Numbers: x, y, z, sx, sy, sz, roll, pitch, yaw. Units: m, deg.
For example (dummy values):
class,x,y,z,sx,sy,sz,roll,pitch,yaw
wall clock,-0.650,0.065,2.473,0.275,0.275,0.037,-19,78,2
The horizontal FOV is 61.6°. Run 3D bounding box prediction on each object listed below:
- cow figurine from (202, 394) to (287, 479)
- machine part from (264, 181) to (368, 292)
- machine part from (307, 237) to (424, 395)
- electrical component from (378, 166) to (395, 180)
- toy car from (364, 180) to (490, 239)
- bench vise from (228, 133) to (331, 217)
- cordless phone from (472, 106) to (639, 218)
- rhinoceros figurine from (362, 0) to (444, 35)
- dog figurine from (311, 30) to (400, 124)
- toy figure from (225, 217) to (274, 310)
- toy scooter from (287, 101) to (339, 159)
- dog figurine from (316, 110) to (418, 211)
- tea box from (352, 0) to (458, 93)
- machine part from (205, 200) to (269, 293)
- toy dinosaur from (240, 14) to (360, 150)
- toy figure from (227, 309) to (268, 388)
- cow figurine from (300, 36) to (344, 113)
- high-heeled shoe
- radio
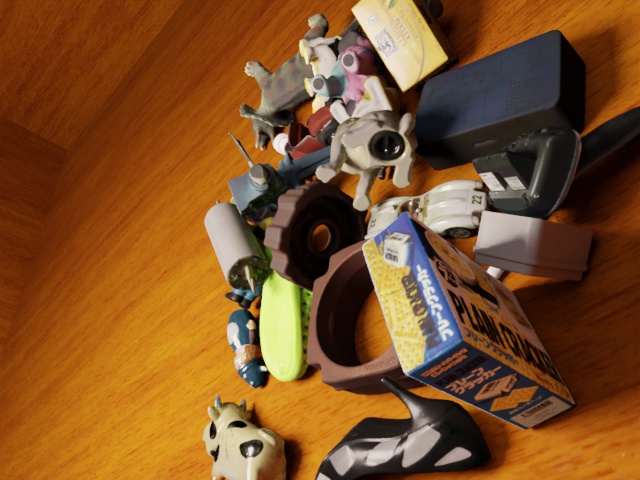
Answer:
class,x,y,z,sx,sy,sz,roll,pitch,yaw
cow figurine,-0.124,0.316,0.835,0.195,0.085,0.127,-8,66,51
machine part,-0.002,-0.003,0.840,0.056,0.179,0.179,10,74,57
machine part,0.082,0.100,0.733,0.201,0.087,0.201,-24,49,38
electrical component,0.129,-0.156,0.896,0.078,0.045,0.102,123,161,-60
toy car,0.149,-0.034,0.770,0.202,0.056,0.073,-14,55,46
bench vise,-0.037,-0.120,0.965,0.241,0.223,0.129,-25,66,5
cordless phone,0.291,-0.106,0.637,0.184,0.088,0.146,-32,5,-1
rhinoceros figurine,0.154,-0.414,0.998,0.190,0.112,0.073,-150,74,-67
dog figurine,0.091,-0.297,1.000,0.108,0.191,0.219,-35,8,35
toy figure,-0.109,0.043,1.015,0.089,0.082,0.180,13,71,42
toy scooter,-0.013,-0.215,1.081,0.184,0.075,0.135,-41,43,30
dog figurine,0.082,-0.162,0.826,0.172,0.121,0.191,-28,30,28
tea box,0.143,-0.348,0.906,0.098,0.169,0.068,-33,1,34
machine part,-0.151,0.008,0.959,0.079,0.079,0.243,-49,43,15
toy dinosaur,-0.039,-0.363,1.193,0.405,0.131,0.192,-34,55,25
toy figure,-0.132,0.194,0.957,0.155,0.058,0.064,-110,19,-46
cow figurine,0.017,-0.327,1.099,0.098,0.167,0.068,-14,38,-6
high-heeled shoe,0.090,0.273,0.642,0.145,0.086,0.248,37,118,23
radio,0.243,-0.189,0.754,0.230,0.073,0.131,-9,59,46
